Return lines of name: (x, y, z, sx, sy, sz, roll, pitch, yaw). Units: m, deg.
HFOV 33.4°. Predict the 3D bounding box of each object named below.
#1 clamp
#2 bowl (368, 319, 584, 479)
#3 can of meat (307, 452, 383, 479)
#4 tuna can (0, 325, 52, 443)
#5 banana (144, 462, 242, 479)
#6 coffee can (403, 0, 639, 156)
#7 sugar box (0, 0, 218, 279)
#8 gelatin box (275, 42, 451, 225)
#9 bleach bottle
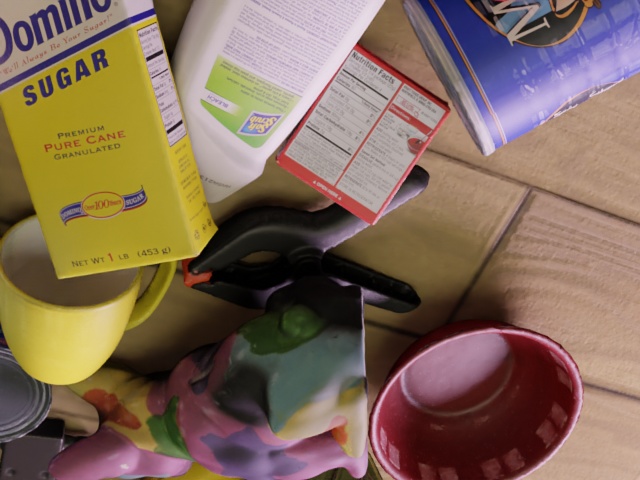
clamp: (-0.005, 0.001, 0.710, 0.171, 0.039, 0.120, -1, 121, -15)
bowl: (0.110, 0.114, 0.795, 0.162, 0.055, 0.162, -5, 123, -8)
can of meat: (-0.008, 0.204, 0.795, 0.102, 0.057, 0.084, -18, 150, -19)
tuna can: (-0.227, 0.097, 0.731, 0.086, 0.034, 0.086, -5, 123, -8)
banana: (-0.083, 0.182, 0.810, 0.198, 0.037, 0.069, -37, 126, 19)
coffee can: (0.133, -0.126, 0.616, 0.140, 0.103, 0.102, -28, 123, 7)
sugar box: (-0.126, -0.071, 0.596, 0.093, 0.048, 0.176, -10, 110, 16)
gelatin box: (0.026, -0.066, 0.658, 0.073, 0.030, 0.089, 32, 99, -8)
bleach bottle: (-0.041, -0.114, 0.616, 0.102, 0.068, 0.251, 26, 117, -24)
